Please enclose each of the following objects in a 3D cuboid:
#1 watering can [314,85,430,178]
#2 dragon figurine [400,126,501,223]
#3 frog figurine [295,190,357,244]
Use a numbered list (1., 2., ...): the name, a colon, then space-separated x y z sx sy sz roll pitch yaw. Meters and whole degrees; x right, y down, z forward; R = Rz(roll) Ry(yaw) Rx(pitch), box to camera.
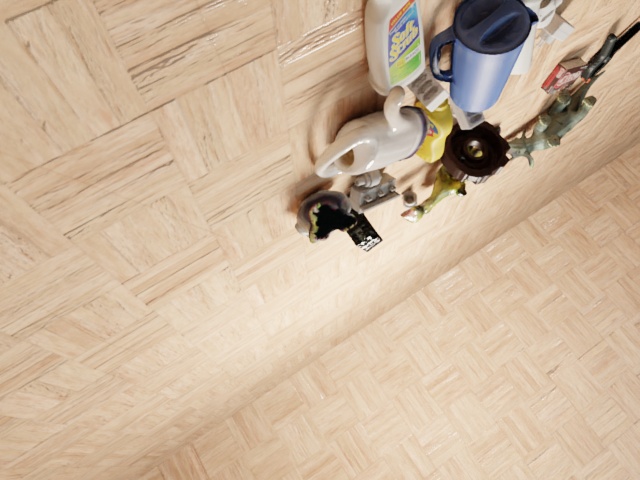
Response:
1. watering can: 0.122 -0.204 0.984 0.226 0.104 0.343 -22 174 -31
2. dragon figurine: 0.381 -0.178 1.528 0.416 0.122 0.238 -39 174 -33
3. frog figurine: 0.004 -0.061 1.207 0.137 0.122 0.161 -44 -165 0
